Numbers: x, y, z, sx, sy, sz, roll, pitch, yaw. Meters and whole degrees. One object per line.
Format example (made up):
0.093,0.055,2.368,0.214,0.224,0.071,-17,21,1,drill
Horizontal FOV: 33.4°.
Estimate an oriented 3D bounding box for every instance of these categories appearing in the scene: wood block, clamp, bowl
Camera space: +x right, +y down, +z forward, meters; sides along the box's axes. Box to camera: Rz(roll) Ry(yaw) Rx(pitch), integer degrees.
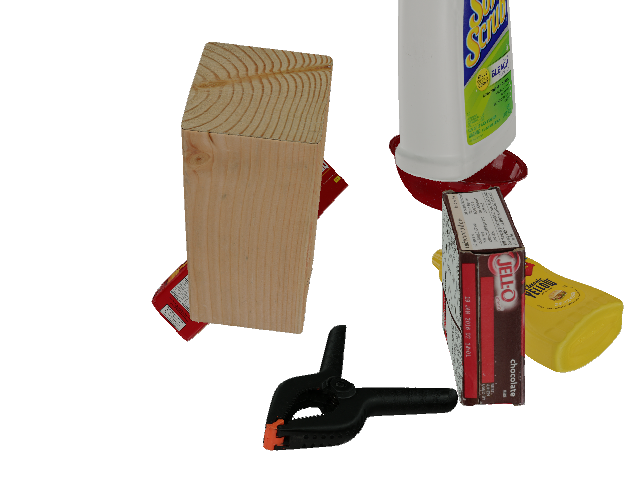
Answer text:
-0.047,-0.032,0.775,0.091,0.090,0.206,7,-41,2,wood block
0.028,0.159,1.059,0.165,0.036,0.209,23,31,27,clamp
0.154,-0.074,1.232,0.162,0.055,0.162,8,25,-4,bowl

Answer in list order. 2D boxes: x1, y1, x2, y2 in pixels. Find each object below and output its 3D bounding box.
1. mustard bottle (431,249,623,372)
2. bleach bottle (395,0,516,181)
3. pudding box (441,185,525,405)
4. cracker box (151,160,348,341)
0.178,0.051,0.997,0.096,0.058,0.192,-28,38,-31,mustard bottle
0.091,-0.175,0.753,0.068,0.251,0.102,17,38,36,bleach bottle
0.090,0.028,0.599,0.039,0.090,0.113,-2,20,1,pudding box
-0.082,0.001,1.231,0.214,0.072,0.164,-43,4,26,cracker box
